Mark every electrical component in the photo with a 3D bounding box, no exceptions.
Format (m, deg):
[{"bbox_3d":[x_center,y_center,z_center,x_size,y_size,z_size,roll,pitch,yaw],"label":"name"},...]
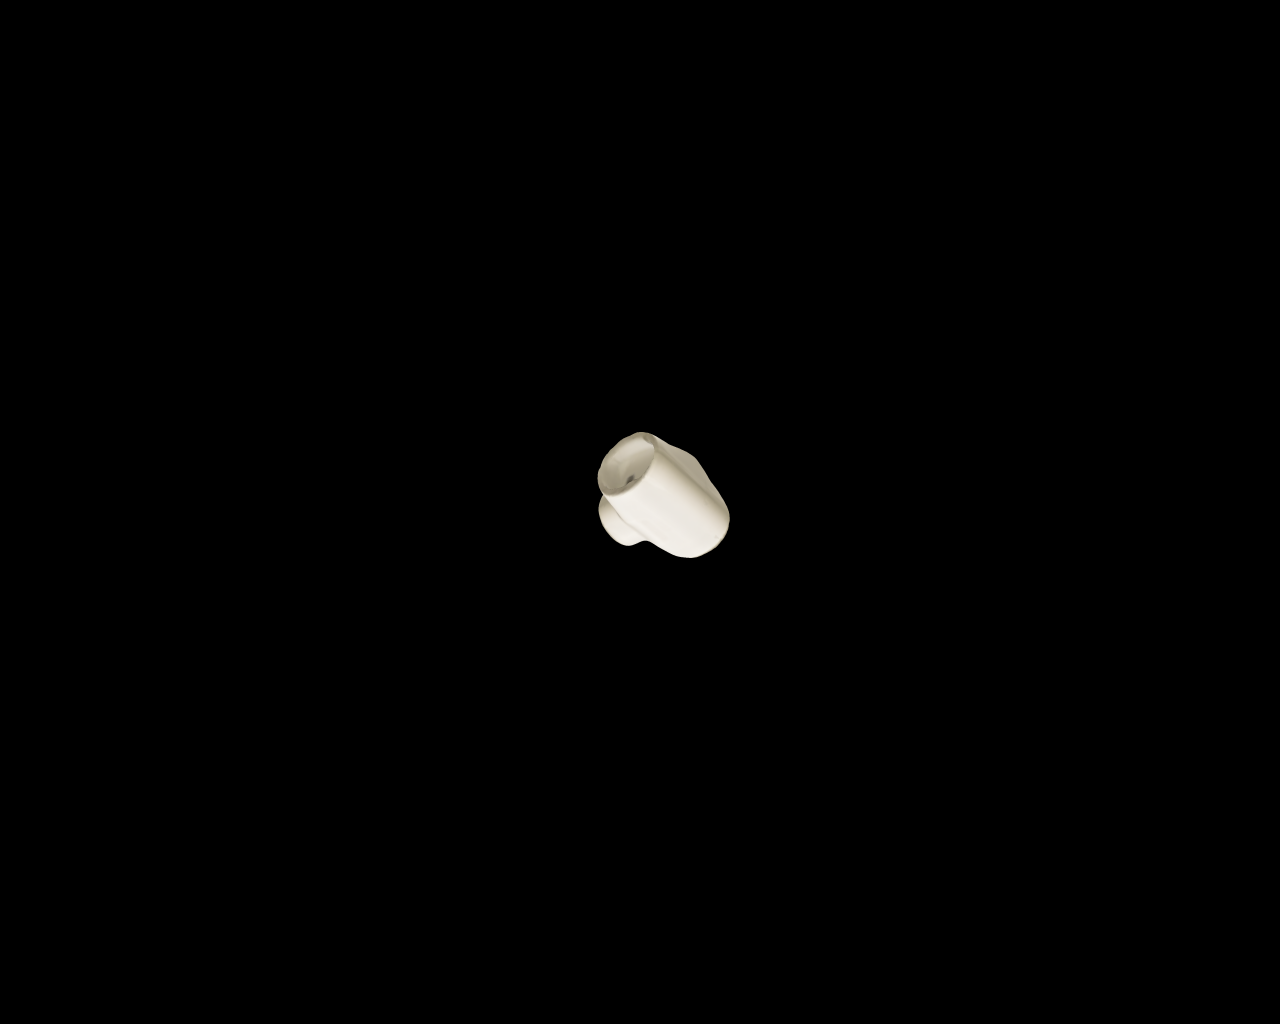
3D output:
[{"bbox_3d":[0.001,-0.003,0.650,0.079,0.043,0.077,-25,-44,28],"label":"electrical component"}]
